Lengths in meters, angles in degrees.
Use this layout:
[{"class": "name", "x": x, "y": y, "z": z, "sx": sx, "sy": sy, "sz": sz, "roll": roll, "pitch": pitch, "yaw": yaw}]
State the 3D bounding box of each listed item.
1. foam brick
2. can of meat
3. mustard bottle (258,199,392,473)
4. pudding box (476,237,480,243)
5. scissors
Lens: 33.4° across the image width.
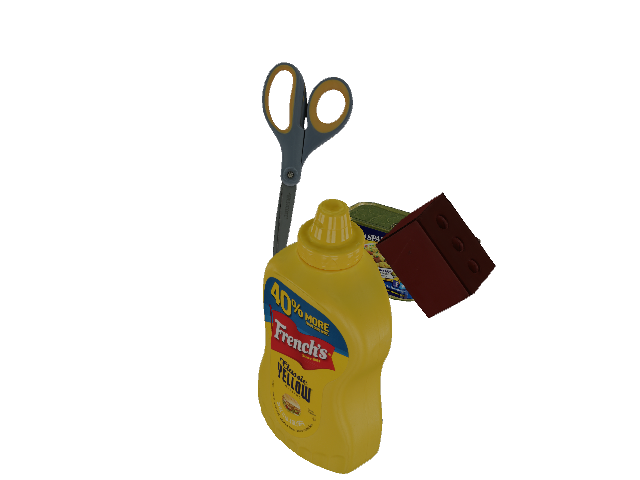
[{"class": "foam brick", "x": 0.094, "y": 0.013, "z": 0.869, "sx": 0.051, "sy": 0.078, "sz": 0.052, "roll": -33, "pitch": 5, "yaw": 39}, {"class": "can of meat", "x": 0.074, "y": 0.013, "z": 1.182, "sx": 0.102, "sy": 0.084, "sz": 0.057, "roll": 17, "pitch": 26, "yaw": 27}, {"class": "mustard bottle", "x": 0.003, "y": 0.056, "z": 0.688, "sx": 0.058, "sy": 0.192, "sz": 0.096, "roll": -25, "pitch": 46, "yaw": -34}, {"class": "pudding box", "x": 0.169, "y": 0.011, "z": 1.595, "sx": 0.113, "sy": 0.039, "sz": 0.090, "roll": -18, "pitch": 28, "yaw": -22}, {"class": "scissors", "x": -0.010, "y": -0.072, "z": 1.025, "sx": 0.096, "sy": 0.202, "sz": 0.016, "roll": -7, "pitch": 0, "yaw": 2}]
